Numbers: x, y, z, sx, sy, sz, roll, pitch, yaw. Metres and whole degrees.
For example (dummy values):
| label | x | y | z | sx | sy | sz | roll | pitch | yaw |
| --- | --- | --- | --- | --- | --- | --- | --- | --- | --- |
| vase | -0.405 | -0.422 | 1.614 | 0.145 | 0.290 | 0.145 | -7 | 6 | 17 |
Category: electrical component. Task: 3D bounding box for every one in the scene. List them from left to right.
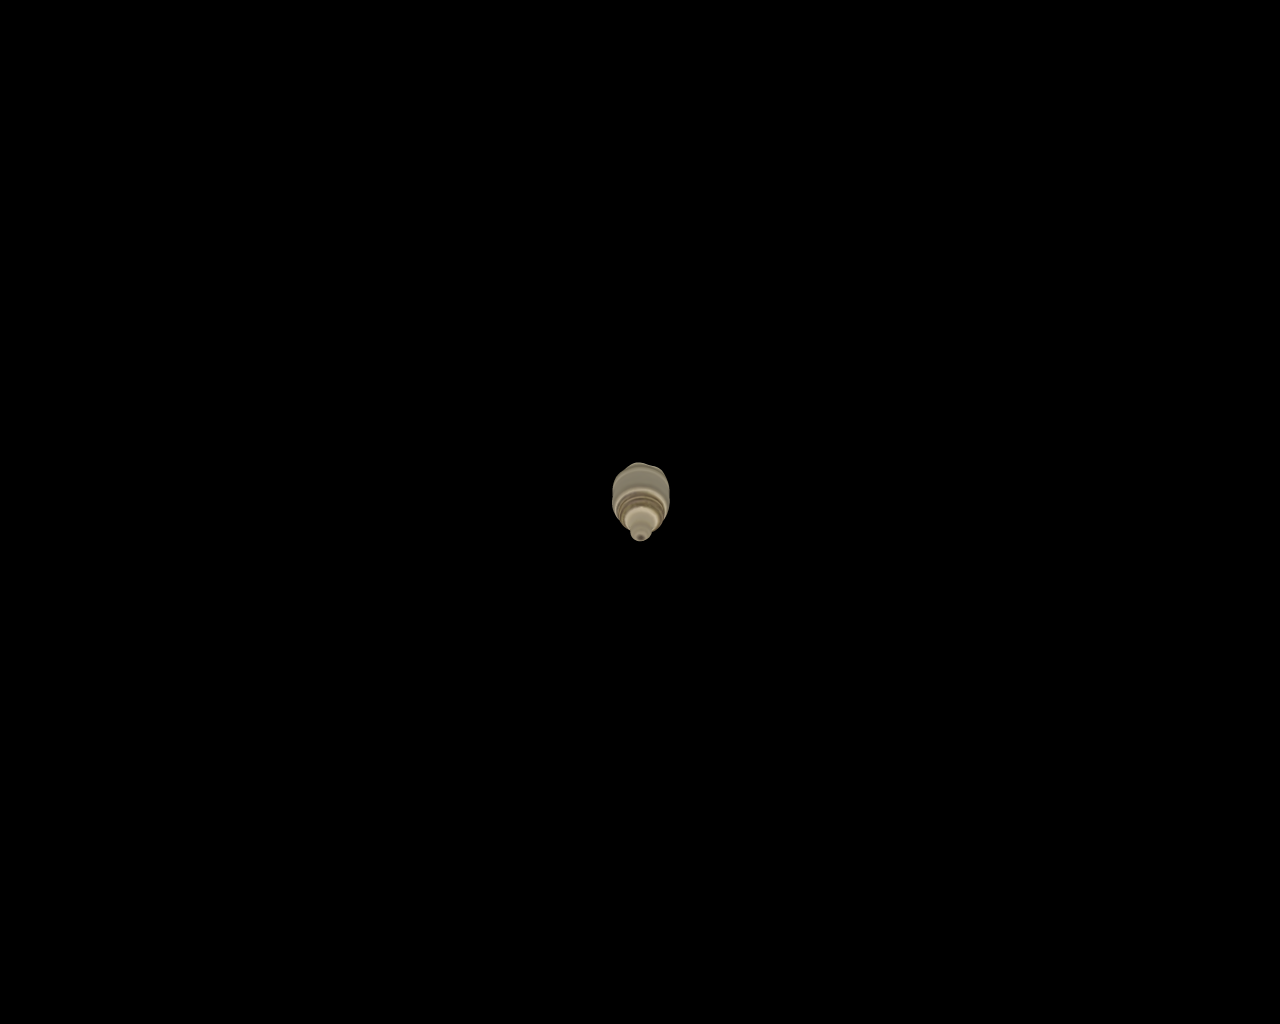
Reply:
| label | x | y | z | sx | sy | sz | roll | pitch | yaw |
| --- | --- | --- | --- | --- | --- | --- | --- | --- | --- |
| electrical component | 0.001 | -0.003 | 0.650 | 0.035 | 0.035 | 0.061 | 0 | 36 | 0 |
